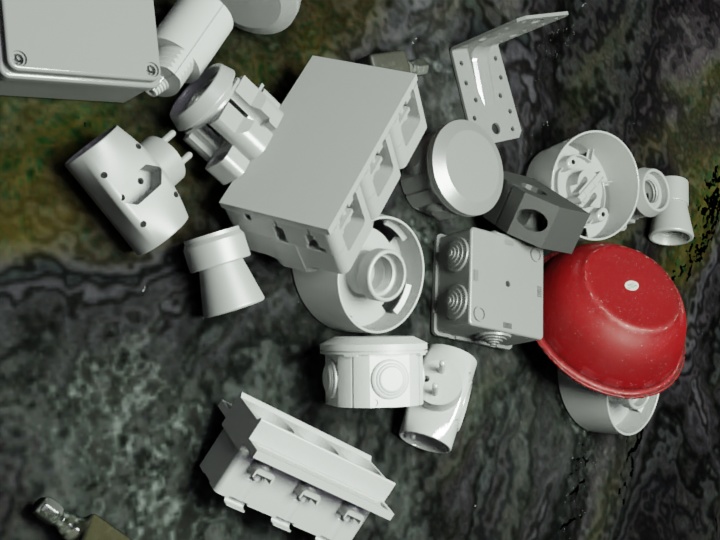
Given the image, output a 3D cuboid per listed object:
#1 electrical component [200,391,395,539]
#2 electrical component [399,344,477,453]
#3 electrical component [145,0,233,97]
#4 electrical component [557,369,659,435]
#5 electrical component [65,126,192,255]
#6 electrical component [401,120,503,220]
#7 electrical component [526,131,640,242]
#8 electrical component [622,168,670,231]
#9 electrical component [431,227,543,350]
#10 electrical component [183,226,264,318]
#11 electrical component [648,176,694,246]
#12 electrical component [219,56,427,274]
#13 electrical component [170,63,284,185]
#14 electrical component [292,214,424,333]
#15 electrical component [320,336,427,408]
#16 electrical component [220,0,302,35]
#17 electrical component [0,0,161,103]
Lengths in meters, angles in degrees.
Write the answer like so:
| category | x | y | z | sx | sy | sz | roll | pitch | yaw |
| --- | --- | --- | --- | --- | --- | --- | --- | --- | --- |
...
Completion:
| category | x | y | z | sx | sy | sz | roll | pitch | yaw |
| --- | --- | --- | --- | --- | --- | --- | --- | --- | --- |
| electrical component | -0.045 | 0.143 | 0.752 | 0.121 | 0.079 | 0.063 | 31 | 93 | -30 |
| electrical component | 0.062 | 0.095 | 0.845 | 0.044 | 0.079 | 0.077 | 15 | 66 | 11 |
| electrical component | -0.127 | -0.154 | 0.756 | 0.043 | 0.043 | 0.081 | 42 | 59 | -25 |
| electrical component | 0.233 | 0.103 | 0.999 | 0.099 | 0.064 | 0.099 | -7 | 100 | -43 |
| electrical component | -0.145 | -0.064 | 0.726 | 0.077 | 0.043 | 0.079 | 54 | 55 | -18 |
| electrical component | 0.077 | -0.082 | 0.900 | 0.080 | 0.051 | 0.080 | 7 | 78 | -37 |
| electrical component | 0.203 | -0.074 | 0.989 | 0.099 | 0.064 | 0.099 | 8 | 78 | -37 |
| electrical component | 0.266 | -0.072 | 1.044 | 0.048 | 0.055 | 0.066 | 12 | 75 | -36 |
| electrical component | 0.110 | 0.016 | 0.910 | 0.100 | 0.048 | 0.099 | 13 | 72 | -33 |
| electrical component | -0.096 | 0.001 | 0.753 | 0.045 | 0.045 | 0.055 | -20 | 94 | -39 |
| electrical component | 0.316 | -0.062 | 1.093 | 0.044 | 0.044 | 0.065 | 20 | 65 | -34 |
| electrical component | -0.022 | -0.077 | 0.790 | 0.150 | 0.089 | 0.061 | -62 | 153 | -28 |
| electrical component | -0.097 | -0.108 | 0.763 | 0.057 | 0.058 | 0.078 | 43 | 50 | -26 |
| electrical component | 0.000 | 0.000 | 0.832 | 0.099 | 0.064 | 0.099 | -7 | 100 | -41 |
| electrical component | 0.010 | 0.075 | 0.803 | 0.080 | 0.080 | 0.051 | 1 | 87 | -38 |
| electrical component | -0.076 | -0.217 | 0.785 | 0.080 | 0.080 | 0.051 | 42 | 54 | -26 |
| electrical component | -0.192 | -0.169 | 0.698 | 0.109 | 0.056 | 0.108 | -3 | 84 | -39 |
